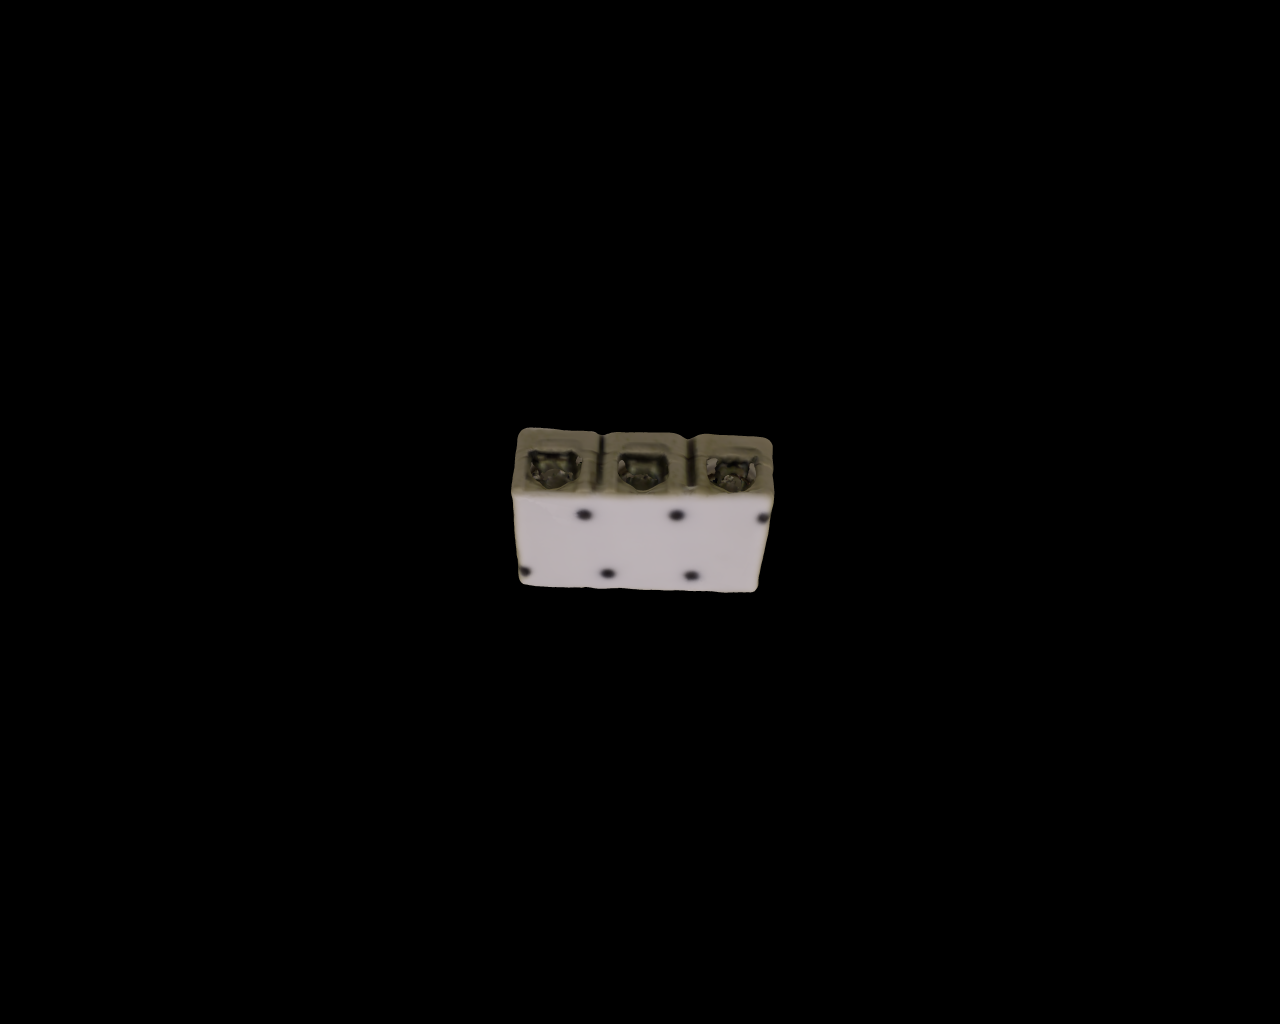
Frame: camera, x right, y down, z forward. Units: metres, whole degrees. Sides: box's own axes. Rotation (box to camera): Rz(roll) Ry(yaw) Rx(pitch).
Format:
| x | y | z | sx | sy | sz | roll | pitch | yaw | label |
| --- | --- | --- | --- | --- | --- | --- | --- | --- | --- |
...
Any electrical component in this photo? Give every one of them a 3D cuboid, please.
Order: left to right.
| x | y | z | sx | sy | sz | roll | pitch | yaw | label |
| --- | --- | --- | --- | --- | --- | --- | --- | --- | --- |
| 0.001 | -0.003 | 0.650 | 0.150 | 0.062 | 0.089 | 2 | -43 | -2 | electrical component |
